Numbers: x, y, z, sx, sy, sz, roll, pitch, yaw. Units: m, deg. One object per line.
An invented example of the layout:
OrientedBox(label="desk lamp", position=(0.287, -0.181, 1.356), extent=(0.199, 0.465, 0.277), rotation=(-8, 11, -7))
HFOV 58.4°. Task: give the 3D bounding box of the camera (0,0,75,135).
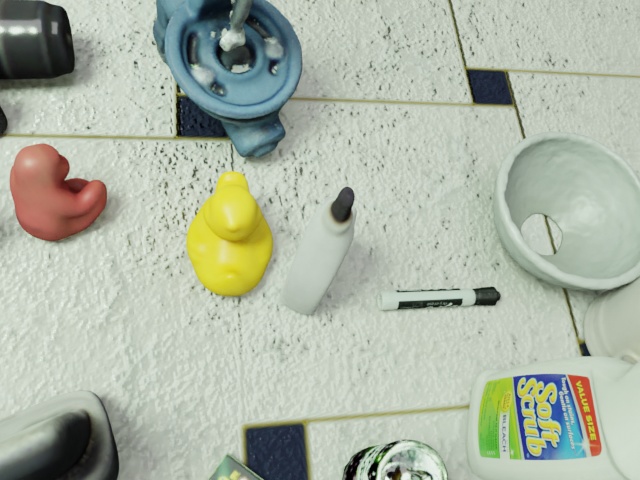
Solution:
OrientedBox(label="camera", position=(-0.296, -0.171, 0.506), extent=(0.137, 0.100, 0.143), rotation=(-5, 68, -14))

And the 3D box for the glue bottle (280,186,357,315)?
OrientedBox(label="glue bottle", position=(0.004, 0.002, 0.456), extent=(0.037, 0.173, 0.078), rotation=(22, 65, -1))

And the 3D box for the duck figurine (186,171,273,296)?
OrientedBox(label="duck figurine", position=(-0.076, -0.009, 0.492), extent=(0.077, 0.086, 0.104), rotation=(2, 67, -11))

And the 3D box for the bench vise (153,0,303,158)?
OrientedBox(label="bench vise", position=(-0.098, -0.195, 0.493), extent=(0.207, 0.219, 0.122), rotation=(40, 65, 7))

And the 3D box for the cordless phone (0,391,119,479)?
OrientedBox(label="cordless phone", position=(-0.204, 0.144, 0.345), extent=(0.148, 0.185, 0.094), rotation=(-25, 74, -20))

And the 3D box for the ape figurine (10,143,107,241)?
OrientedBox(label="ape figurine", position=(-0.223, -0.046, 0.473), extent=(0.078, 0.092, 0.076), rotation=(34, 65, 4))

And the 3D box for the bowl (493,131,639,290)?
OrientedBox(label="bowl", position=(0.238, -0.020, 0.569), extent=(0.167, 0.074, 0.167), rotation=(4, 66, -10))

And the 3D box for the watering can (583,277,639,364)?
OrientedBox(label="watering can", position=(0.329, 0.056, 0.490), extent=(0.101, 0.194, 0.173), rotation=(29, 65, 2))
